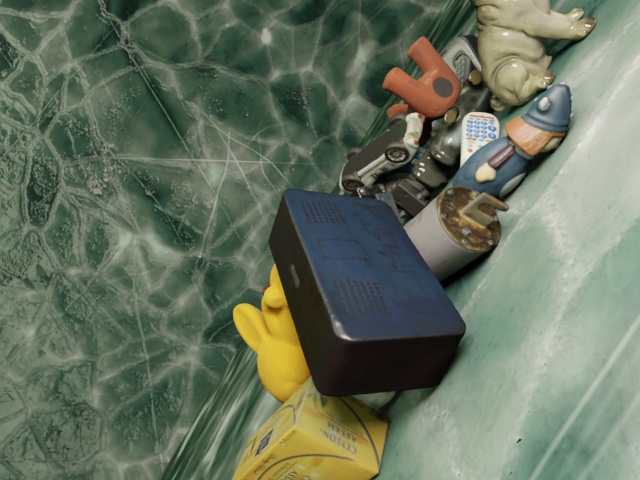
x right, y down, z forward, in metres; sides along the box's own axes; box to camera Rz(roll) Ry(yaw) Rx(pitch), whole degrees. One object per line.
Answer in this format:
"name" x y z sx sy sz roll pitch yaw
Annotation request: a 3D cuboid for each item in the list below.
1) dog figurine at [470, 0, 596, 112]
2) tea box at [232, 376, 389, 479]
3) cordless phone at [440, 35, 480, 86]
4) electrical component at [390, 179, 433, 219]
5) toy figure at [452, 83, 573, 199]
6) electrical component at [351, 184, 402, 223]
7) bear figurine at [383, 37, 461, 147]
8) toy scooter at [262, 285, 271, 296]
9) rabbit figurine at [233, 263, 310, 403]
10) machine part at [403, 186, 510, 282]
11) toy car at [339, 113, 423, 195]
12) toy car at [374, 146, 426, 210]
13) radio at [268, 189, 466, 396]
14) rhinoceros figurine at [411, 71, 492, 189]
"dog figurine" 0.221 -0.277 0.694 0.172 0.190 0.121 -58 5 22
"tea box" -0.015 0.226 0.567 0.169 0.098 0.068 -56 6 38
"cordless phone" 0.248 -0.251 0.957 0.146 0.089 0.184 147 135 -77
"electrical component" 0.145 -0.072 0.891 0.021 0.063 0.094 -53 3 -32
"toy figure" 0.206 -0.096 0.563 0.154 0.058 0.064 -47 18 40
"electrical component" 0.088 -0.027 0.908 0.058 0.115 0.134 -13 -14 -23
"bear figurine" 0.161 -0.235 0.944 0.120 0.132 0.196 -51 4 -18
"toy scooter" -0.020 0.097 0.940 0.184 0.135 0.075 -46 -19 -34
"rabbit figurine" -0.040 0.109 0.666 0.163 0.122 0.173 9 87 45
"machine part" 0.121 0.012 0.608 0.079 0.079 0.243 -62 6 -32
"toy car" 0.099 -0.138 0.887 0.202 0.056 0.073 -31 39 50
"toy car" 0.147 -0.107 0.962 0.162 0.109 0.103 -21 60 61
"radio" 0.037 0.040 0.532 0.230 0.131 0.073 -113 33 -49
"rhinoceros figurine" 0.207 -0.168 0.823 0.190 0.073 0.112 -58 7 1
